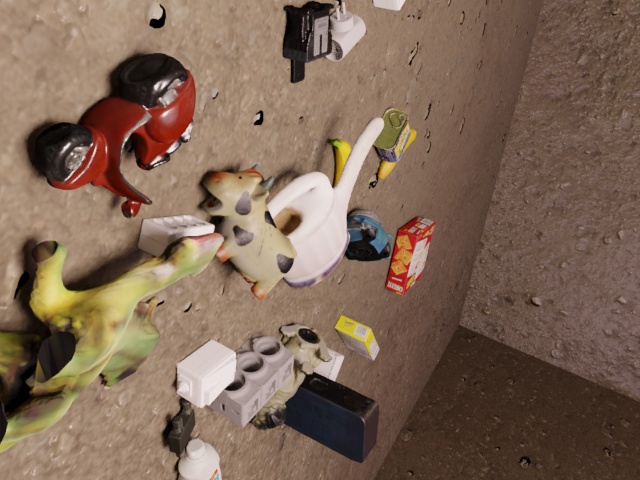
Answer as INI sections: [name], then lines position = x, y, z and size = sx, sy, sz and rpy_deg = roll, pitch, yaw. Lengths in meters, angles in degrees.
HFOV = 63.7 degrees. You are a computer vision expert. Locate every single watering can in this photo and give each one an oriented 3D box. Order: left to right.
[watering can]
position = 0.003, -0.045, 0.902
size = 0.105, 0.350, 0.219
rpy_deg = 40, -15, 32

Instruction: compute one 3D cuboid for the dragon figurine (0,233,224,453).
[dragon figurine]
position = -0.259, 0.139, 0.556
size = 0.123, 0.411, 0.240
rpy_deg = 39, -1, 21
